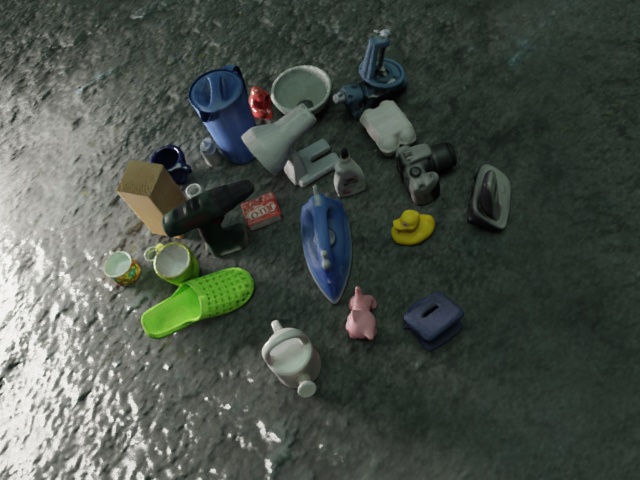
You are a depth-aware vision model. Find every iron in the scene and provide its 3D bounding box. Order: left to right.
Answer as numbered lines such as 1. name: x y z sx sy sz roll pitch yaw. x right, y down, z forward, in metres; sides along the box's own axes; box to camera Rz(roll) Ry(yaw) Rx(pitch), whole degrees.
1. iron: 0.012 0.005 1.307 0.118 0.142 0.258 -11 62 5

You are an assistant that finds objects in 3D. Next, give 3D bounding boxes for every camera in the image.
1. camera: 0.263 -0.179 1.381 0.137 0.101 0.143 -20 61 0

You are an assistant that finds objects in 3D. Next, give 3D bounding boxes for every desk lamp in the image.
1. desk lamp: -0.070 -0.227 1.400 0.203 0.214 0.117 -32 62 -7

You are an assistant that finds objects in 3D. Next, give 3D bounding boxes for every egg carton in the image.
1. egg carton: 0.175 -0.288 1.471 0.107 0.069 0.150 -29 62 -5

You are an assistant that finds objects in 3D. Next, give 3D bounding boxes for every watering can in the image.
1. watering can: -0.056 0.237 1.169 0.172 0.194 0.101 35 74 24

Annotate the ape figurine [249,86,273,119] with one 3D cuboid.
1. ape figurine: -0.165 -0.382 1.567 0.076 0.092 0.078 23 69 21

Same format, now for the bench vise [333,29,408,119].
1. bench vise: 0.133 -0.417 1.459 0.121 0.220 0.207 37 74 25

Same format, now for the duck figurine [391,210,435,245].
1. duck figurine: 0.214 -0.039 1.325 0.104 0.086 0.077 -16 61 2

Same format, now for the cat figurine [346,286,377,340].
1. cat figurine: 0.087 0.162 1.226 0.067 0.118 0.128 -6 62 7

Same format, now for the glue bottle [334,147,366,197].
1. glue bottle: 0.066 -0.166 1.368 0.078 0.173 0.037 -21 61 -1

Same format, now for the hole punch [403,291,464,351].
1. hole punch: 0.238 0.165 1.213 0.109 0.091 0.101 -35 62 -9

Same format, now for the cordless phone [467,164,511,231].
1. cordless phone: 0.385 -0.119 1.280 0.094 0.185 0.147 6 64 13

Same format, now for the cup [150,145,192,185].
1. cup: -0.374 -0.184 1.499 0.117 0.095 0.092 20 68 19

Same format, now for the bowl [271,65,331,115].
1. bowl: -0.046 -0.390 1.559 0.167 0.075 0.167 -4 62 8

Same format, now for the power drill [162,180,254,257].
1. power drill: -0.240 -0.047 1.340 0.229 0.209 0.075 -20 61 0
